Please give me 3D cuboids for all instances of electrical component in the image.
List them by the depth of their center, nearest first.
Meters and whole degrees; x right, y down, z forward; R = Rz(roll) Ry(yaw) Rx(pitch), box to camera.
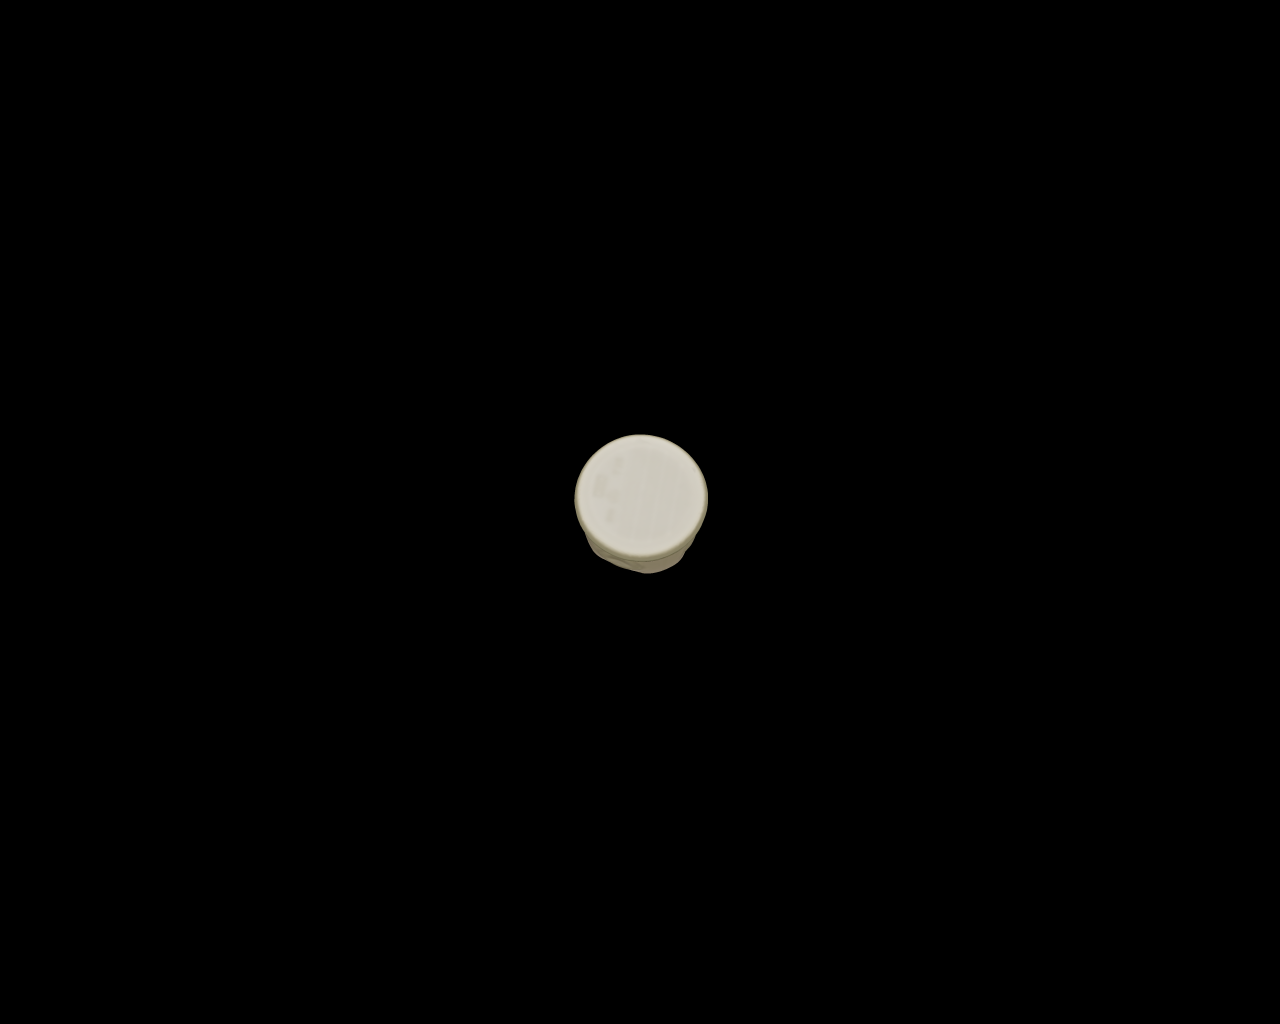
[{"bbox_3d":[0.001,-0.003,0.650,0.080,0.080,0.051,0,-19,0],"label":"electrical component"}]
